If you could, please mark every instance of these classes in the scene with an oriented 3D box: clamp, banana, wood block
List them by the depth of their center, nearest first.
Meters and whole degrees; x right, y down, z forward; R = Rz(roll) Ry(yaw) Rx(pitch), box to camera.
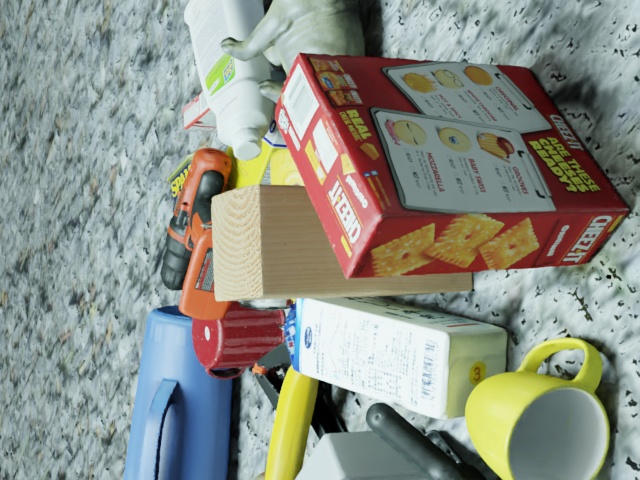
[{"bbox_3d":[0.108,0.195,0.869,0.039,0.120,0.172,-56,43,6],"label":"clamp"},{"bbox_3d":[0.020,0.003,0.911,0.090,0.205,0.091,-10,82,59],"label":"wood block"},{"bbox_3d":[-0.027,0.197,1.079,0.070,0.037,0.198,-126,45,-72],"label":"banana"},{"bbox_3d":[-0.006,0.167,1.122,0.210,0.036,0.164,1,91,56],"label":"clamp"}]

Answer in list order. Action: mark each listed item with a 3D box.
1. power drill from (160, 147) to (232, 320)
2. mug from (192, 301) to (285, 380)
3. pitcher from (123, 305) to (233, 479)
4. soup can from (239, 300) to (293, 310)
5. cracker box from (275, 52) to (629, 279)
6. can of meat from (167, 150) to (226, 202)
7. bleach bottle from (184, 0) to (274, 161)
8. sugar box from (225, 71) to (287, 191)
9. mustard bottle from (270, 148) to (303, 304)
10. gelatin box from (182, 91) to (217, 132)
[{"bbox_3d":[-0.134,0.010,1.186,0.188,0.057,0.185,-117,40,-58],"label":"power drill"},{"bbox_3d":[-0.099,0.115,1.235,0.093,0.081,0.117,58,137,42],"label":"mug"},{"bbox_3d":[-0.171,0.209,1.306,0.149,0.144,0.243,14,100,59],"label":"pitcher"},{"bbox_3d":[-0.055,0.022,1.172,0.069,0.068,0.102,9,99,59],"label":"soup can"},{"bbox_3d":[0.092,-0.055,0.782,0.072,0.213,0.164,-63,40,41],"label":"cracker box"},{"bbox_3d":[-0.146,-0.054,1.336,0.102,0.057,0.084,-35,64,55],"label":"can of meat"},{"bbox_3d":[-0.095,-0.184,1.162,0.103,0.068,0.251,-47,40,40],"label":"bleach bottle"},{"bbox_3d":[-0.069,-0.095,1.215,0.093,0.048,0.176,58,138,42],"label":"sugar box"},{"bbox_3d":[-0.008,0.001,1.098,0.096,0.058,0.191,2,93,40],"label":"mustard bottle"},{"bbox_3d":[-0.113,-0.155,1.262,0.089,0.073,0.030,-26,66,57],"label":"gelatin box"}]
